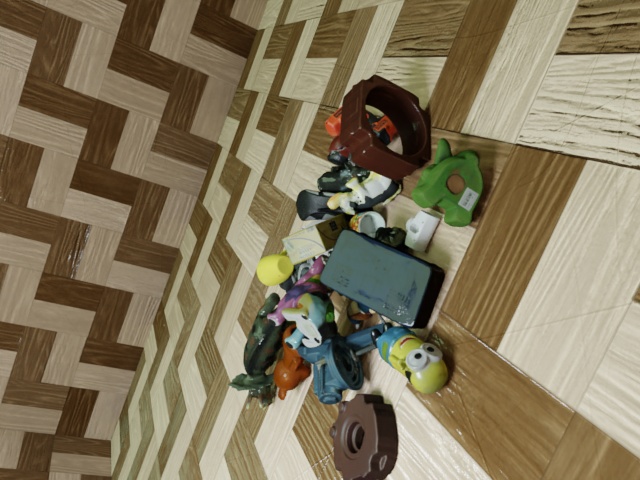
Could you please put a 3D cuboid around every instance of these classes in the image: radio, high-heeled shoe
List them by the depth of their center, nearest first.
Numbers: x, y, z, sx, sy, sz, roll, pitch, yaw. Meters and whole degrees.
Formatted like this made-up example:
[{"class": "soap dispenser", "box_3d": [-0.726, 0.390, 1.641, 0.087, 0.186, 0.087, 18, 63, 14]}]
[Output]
[{"class": "radio", "box_3d": [0.122, 0.073, 1.072, 0.230, 0.073, 0.131, 25, 96, 32]}, {"class": "high-heeled shoe", "box_3d": [0.030, -0.089, 1.411, 0.249, 0.145, 0.086, -152, 61, -68]}]

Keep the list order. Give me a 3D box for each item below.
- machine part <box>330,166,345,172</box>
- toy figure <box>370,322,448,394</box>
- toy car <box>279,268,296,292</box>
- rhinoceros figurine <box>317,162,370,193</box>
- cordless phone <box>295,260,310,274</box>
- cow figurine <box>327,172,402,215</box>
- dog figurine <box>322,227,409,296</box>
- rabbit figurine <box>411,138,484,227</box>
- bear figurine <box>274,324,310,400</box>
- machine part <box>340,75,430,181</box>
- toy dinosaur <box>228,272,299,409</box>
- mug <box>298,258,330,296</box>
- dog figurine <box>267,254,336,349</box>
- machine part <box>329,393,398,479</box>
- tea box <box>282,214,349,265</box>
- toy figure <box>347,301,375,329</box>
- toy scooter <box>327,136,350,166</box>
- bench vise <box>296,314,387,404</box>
[{"class": "machine part", "box_3d": [0.055, -0.183, 1.494, 0.139, 0.084, 0.039, 163, 98, -70]}, {"class": "toy figure", "box_3d": [0.166, 0.214, 0.997, 0.082, 0.089, 0.180, -45, 26, -11]}, {"class": "toy car", "box_3d": [-0.072, 0.141, 1.556, 0.202, 0.056, 0.073, -117, 44, -58]}, {"class": "rhinoceros figurine", "box_3d": [0.080, -0.157, 1.369, 0.190, 0.112, 0.073, -5, 64, 42]}, {"class": "cordless phone", "box_3d": [-0.038, 0.055, 1.538, 0.184, 0.089, 0.146, 131, 146, -60]}, {"class": "cow figurine", "box_3d": [0.104, -0.106, 1.263, 0.167, 0.098, 0.068, -35, 9, 11]}, {"class": "dog figurine", "box_3d": [0.121, 0.041, 1.220, 0.191, 0.121, 0.172, -27, 0, 12]}, {"class": "rabbit figurine", "box_3d": [0.234, -0.115, 1.043, 0.170, 0.121, 0.159, -165, 96, -79]}, {"class": "bear figurine", "box_3d": [-0.048, 0.308, 1.361, 0.120, 0.132, 0.195, -97, 13, -59]}, {"class": "machine part", "box_3d": [0.145, -0.246, 1.193, 0.087, 0.201, 0.201, -33, 46, 52]}, {"class": "toy dinosaur", "box_3d": [-0.147, 0.279, 1.433, 0.192, 0.131, 0.404, -72, -1, -58]}, {"class": "mug", "box_3d": [-0.005, 0.102, 1.396, 0.081, 0.109, 0.107, -134, 51, -57]}, {"class": "dog figurine", "box_3d": [-0.007, 0.125, 1.191, 0.192, 0.108, 0.219, -19, 26, 48]}, {"class": "machine part", "box_3d": [0.085, 0.397, 1.078, 0.179, 0.056, 0.179, -39, 42, 47]}, {"class": "tea box", "box_3d": [-0.003, -0.004, 1.247, 0.098, 0.169, 0.068, -22, 91, 28]}, {"class": "toy figure", "box_3d": [0.103, 0.143, 1.205, 0.154, 0.058, 0.064, -48, 3, 44]}, {"class": "toy scooter", "box_3d": [0.091, -0.273, 1.468, 0.184, 0.075, 0.135, 8, 81, 61]}, {"class": "bench vise", "box_3d": [0.064, 0.231, 1.159, 0.241, 0.128, 0.224, -28, 29, 24]}]
